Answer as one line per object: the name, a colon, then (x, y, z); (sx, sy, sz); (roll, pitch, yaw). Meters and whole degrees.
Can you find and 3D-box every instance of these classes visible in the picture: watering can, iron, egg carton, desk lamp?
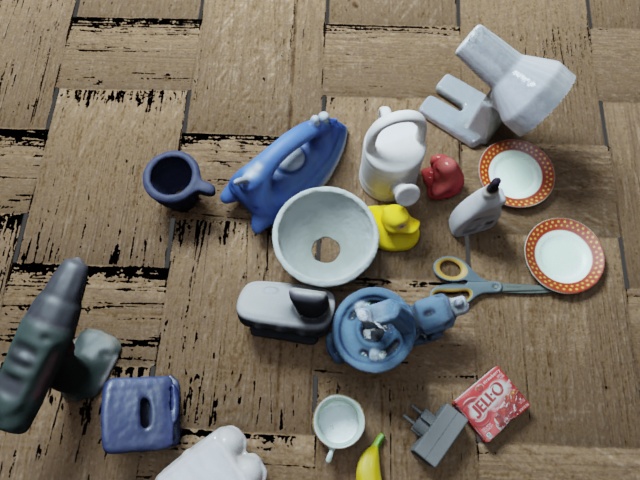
watering can: (0.121, -0.137, 0.904); (0.101, 0.194, 0.172); (-31, 73, -10)
iron: (-0.045, -0.137, 0.933); (0.118, 0.141, 0.258); (42, 76, 14)
egg carton: (-0.156, 0.338, 0.802); (0.150, 0.069, 0.107); (-38, 74, -12)
desk lamp: (0.279, -0.240, 0.930); (0.203, 0.213, 0.118); (34, 74, 12)

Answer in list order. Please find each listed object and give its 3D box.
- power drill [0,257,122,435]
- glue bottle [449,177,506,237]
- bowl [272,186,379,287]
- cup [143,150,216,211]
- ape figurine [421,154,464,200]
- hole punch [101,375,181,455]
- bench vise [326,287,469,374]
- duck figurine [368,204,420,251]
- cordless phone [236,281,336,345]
power drill: (-0.357, 0.153, 0.796); (0.075, 0.208, 0.230); (20, 72, 8)
glue bottle: (0.252, -0.055, 0.886); (0.078, 0.173, 0.037); (-14, 71, -4)
bowl: (0.008, 0.003, 0.918); (0.167, 0.075, 0.167); (0, 70, 0)
cup: (-0.220, -0.083, 0.940); (0.117, 0.095, 0.092); (16, 71, 6)
ape figurine: (0.205, -0.109, 0.948); (0.076, 0.092, 0.078); (25, 72, 9)
hole punch: (-0.254, 0.248, 0.823); (0.101, 0.091, 0.108); (-6, 70, -2)
bench vise: (0.106, 0.102, 0.805); (0.207, 0.220, 0.121); (-32, 73, -10)
duck figurine: (0.114, -0.030, 0.924); (0.104, 0.086, 0.077); (22, 72, 8)
cordless phone: (-0.051, 0.088, 0.830); (0.147, 0.185, 0.094); (4, 70, 2)
